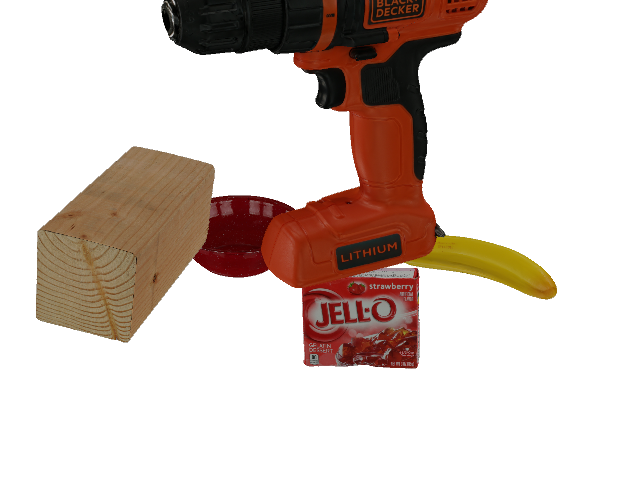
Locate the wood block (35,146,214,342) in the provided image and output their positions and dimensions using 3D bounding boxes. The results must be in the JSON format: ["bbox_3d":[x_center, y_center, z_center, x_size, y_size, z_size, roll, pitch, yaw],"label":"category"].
[{"bbox_3d":[-0.175,-0.004,0.988,0.090,0.091,0.206,14,27,8],"label":"wood block"}]

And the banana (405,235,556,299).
[{"bbox_3d":[0.161,0.026,1.118,0.198,0.037,0.069,10,38,31],"label":"banana"}]

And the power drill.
[{"bbox_3d":[0.005,-0.068,0.591,0.184,0.188,0.057,-12,34,-22],"label":"power drill"}]

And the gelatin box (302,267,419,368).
[{"bbox_3d":[0.031,0.059,0.814,0.089,0.073,0.030,1,17,8],"label":"gelatin box"}]

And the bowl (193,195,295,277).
[{"bbox_3d":[-0.102,0.001,1.320,0.162,0.055,0.162,1,27,-1],"label":"bowl"}]
